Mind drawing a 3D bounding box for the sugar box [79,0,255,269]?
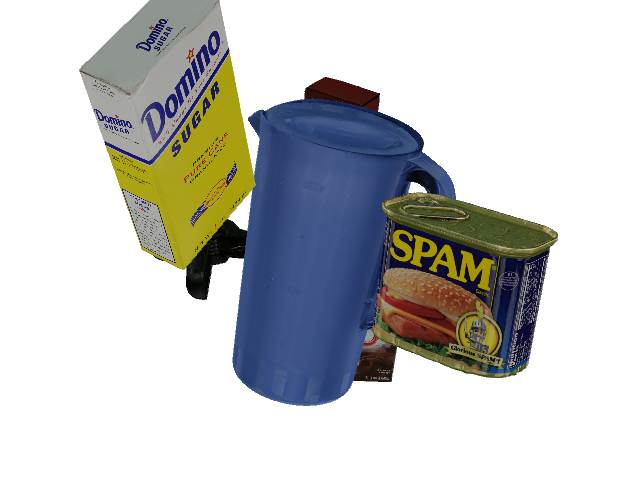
[{"bbox_3d":[-0.093,-0.070,0.699,0.048,0.093,0.176,26,-30,20],"label":"sugar box"}]

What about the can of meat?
[{"bbox_3d":[0.082,0.026,0.635,0.102,0.084,0.057,19,23,33],"label":"can of meat"}]

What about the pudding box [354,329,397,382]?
[{"bbox_3d":[0.027,0.105,1.152,0.113,0.090,0.039,2,25,-11],"label":"pudding box"}]

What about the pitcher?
[{"bbox_3d":[0.006,0.015,0.887,0.144,0.243,0.149,2,24,-20],"label":"pitcher"}]

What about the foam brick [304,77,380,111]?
[{"bbox_3d":[0.024,-0.153,1.260,0.078,0.053,0.051,20,33,23],"label":"foam brick"}]

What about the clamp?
[{"bbox_3d":[-0.110,0.008,1.029,0.210,0.036,0.164,14,23,42],"label":"clamp"}]
